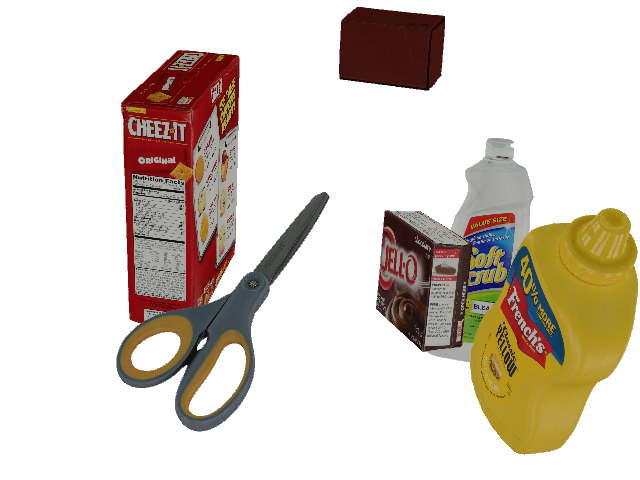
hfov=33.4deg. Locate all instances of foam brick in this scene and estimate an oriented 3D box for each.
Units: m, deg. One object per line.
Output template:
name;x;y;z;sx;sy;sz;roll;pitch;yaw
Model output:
foam brick;0.059;-0.159;0.881;0.078;0.051;0.053;10;27;16

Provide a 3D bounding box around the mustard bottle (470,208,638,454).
mustard bottle;0.143;0.046;0.642;0.058;0.096;0.192;-4;-36;-13

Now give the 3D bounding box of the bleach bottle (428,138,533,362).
bleach bottle;0.180;0.010;1.198;0.103;0.251;0.068;8;16;15

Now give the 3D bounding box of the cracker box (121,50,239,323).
cracker box;-0.127;-0.050;0.987;0.072;0.214;0.164;6;26;8

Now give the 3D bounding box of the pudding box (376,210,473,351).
pudding box;0.083;0.030;0.875;0.039;0.090;0.114;-2;15;-19

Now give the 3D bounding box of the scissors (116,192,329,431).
scissors;-0.064;0.034;0.696;0.096;0.201;0.016;9;-40;11
